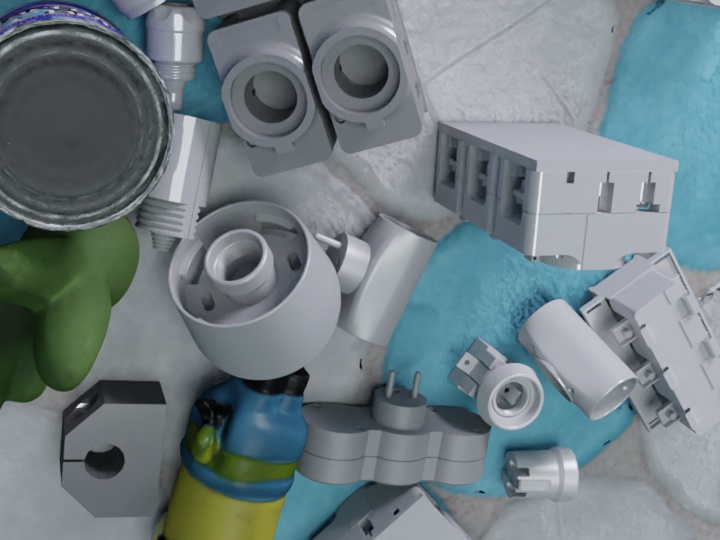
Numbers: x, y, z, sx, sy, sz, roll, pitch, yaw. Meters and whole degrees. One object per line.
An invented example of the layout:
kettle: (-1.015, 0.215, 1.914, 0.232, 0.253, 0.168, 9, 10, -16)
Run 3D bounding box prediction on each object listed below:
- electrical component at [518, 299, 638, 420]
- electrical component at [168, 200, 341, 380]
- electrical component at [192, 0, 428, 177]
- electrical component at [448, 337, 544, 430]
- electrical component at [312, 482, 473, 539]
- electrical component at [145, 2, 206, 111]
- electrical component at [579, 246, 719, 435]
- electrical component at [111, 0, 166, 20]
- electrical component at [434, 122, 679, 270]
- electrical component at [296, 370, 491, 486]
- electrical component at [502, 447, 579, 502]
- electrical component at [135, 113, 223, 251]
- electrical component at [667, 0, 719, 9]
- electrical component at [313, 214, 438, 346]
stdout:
electrical component: (0.155, 0.069, 0.761, 0.044, 0.077, 0.079, -39, 151, -2)
electrical component: (-0.066, 0.009, 0.658, 0.099, 0.099, 0.064, -33, 145, -6)
electrical component: (-0.037, -0.156, 0.612, 0.105, 0.060, 0.186, -14, 112, 11)
electrical component: (0.098, 0.082, 0.752, 0.066, 0.055, 0.048, 35, 94, -23)
electrical component: (-0.004, 0.240, 0.767, 0.186, 0.060, 0.105, -41, 114, -2)
electrical component: (-0.109, -0.125, 0.634, 0.035, 0.035, 0.061, -1, 109, -17)
electrical component: (0.223, 0.056, 0.779, 0.079, 0.063, 0.121, -35, 114, -5)
electrical component: (-0.130, -0.176, 0.606, 0.045, 0.045, 0.055, -34, 114, -5)
electrical component: (0.114, -0.050, 0.664, 0.089, 0.150, 0.061, -2, 106, -17)
electrical component: (0.025, 0.103, 0.737, 0.138, 0.052, 0.073, 4, 105, -19)
electrical component: (0.133, 0.151, 0.794, 0.046, 0.040, 0.040, 2, 106, -12)
electrical component: (-0.111, -0.052, 0.644, 0.043, 0.043, 0.081, 11, 94, -20)
electrical component: (0.186, -0.228, 0.680, 0.186, 0.060, 0.105, 4, 105, -18)
electrical component: (0.000, 0.000, 0.702, 0.079, 0.043, 0.077, 23, 99, -22)
